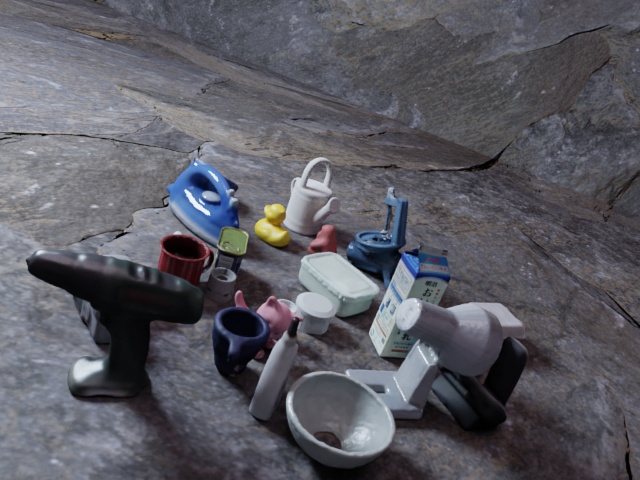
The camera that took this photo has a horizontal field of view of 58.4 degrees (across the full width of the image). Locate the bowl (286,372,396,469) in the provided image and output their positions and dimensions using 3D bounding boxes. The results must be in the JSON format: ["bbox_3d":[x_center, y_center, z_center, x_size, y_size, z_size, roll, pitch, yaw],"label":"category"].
[{"bbox_3d":[0.022,0.277,0.848,0.167,0.075,0.167,16,26,-8],"label":"bowl"}]

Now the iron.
[{"bbox_3d":[-0.240,-0.090,1.299,0.119,0.141,0.257,-8,37,-44],"label":"iron"}]

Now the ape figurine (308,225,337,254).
[{"bbox_3d":[0.012,0.005,1.352,0.078,0.092,0.076,0,32,-35],"label":"ape figurine"}]

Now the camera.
[{"bbox_3d":[-0.323,0.082,0.949,0.137,0.101,0.142,-3,34,-39],"label":"camera"}]

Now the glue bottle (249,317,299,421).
[{"bbox_3d":[-0.059,0.185,0.856,0.037,0.173,0.078,23,26,7],"label":"glue bottle"}]

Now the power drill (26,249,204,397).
[{"bbox_3d":[-0.285,0.115,0.788,0.230,0.208,0.075,7,28,-25],"label":"power drill"}]

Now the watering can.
[{"bbox_3d":[-0.014,-0.114,1.447,0.172,0.194,0.101,30,27,20],"label":"watering can"}]

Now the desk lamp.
[{"bbox_3d":[0.176,0.194,0.960,0.204,0.213,0.117,8,28,-23],"label":"desk lamp"}]

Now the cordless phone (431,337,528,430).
[{"bbox_3d":[0.287,0.227,1.011,0.094,0.185,0.147,-2,34,-39],"label":"cordless phone"}]

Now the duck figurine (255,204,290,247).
[{"bbox_3d":[-0.105,-0.041,1.364,0.078,0.086,0.104,-5,36,-42],"label":"duck figurine"}]

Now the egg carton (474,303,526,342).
[{"bbox_3d":[0.381,0.192,1.280,0.151,0.069,0.107,4,30,-30],"label":"egg carton"}]

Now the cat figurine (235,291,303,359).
[{"bbox_3d":[-0.100,0.135,0.987,0.127,0.118,0.067,29,27,17],"label":"cat figurine"}]

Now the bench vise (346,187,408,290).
[{"bbox_3d":[0.181,0.000,1.336,0.207,0.220,0.122,25,26,9],"label":"bench vise"}]

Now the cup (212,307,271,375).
[{"bbox_3d":[-0.135,0.176,0.909,0.092,0.095,0.117,17,26,-6],"label":"cup"}]

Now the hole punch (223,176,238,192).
[{"bbox_3d":[-0.267,-0.145,1.443,0.108,0.091,0.101,26,26,11],"label":"hole punch"}]
